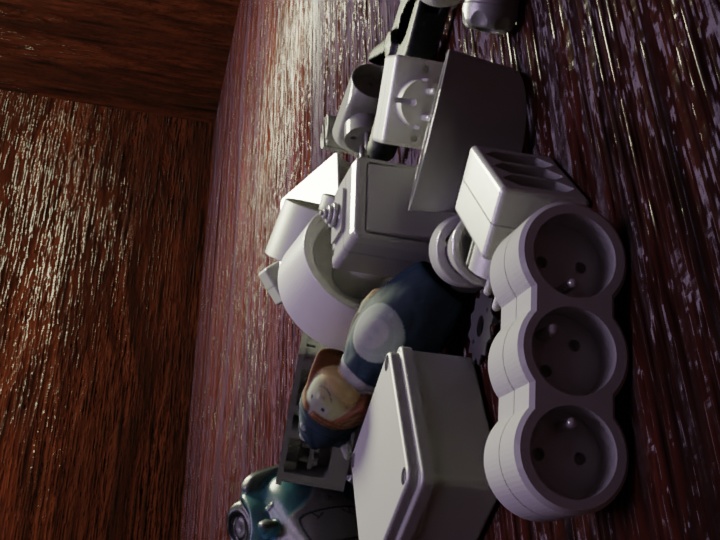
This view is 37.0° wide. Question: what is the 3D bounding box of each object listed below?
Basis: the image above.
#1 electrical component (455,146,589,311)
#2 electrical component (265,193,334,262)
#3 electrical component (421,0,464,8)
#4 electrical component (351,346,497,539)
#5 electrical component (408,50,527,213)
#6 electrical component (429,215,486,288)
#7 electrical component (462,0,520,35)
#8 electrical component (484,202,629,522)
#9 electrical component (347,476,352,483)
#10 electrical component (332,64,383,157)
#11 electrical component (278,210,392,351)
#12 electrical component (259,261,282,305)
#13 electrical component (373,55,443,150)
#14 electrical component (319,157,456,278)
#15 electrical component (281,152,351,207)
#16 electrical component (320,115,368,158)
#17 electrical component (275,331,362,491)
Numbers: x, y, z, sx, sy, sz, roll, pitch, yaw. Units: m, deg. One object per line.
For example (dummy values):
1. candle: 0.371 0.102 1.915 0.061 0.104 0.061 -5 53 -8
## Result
1. electrical component: 0.079 -0.016 0.565 0.065 0.047 0.076 -108 28 -63
2. electrical component: -0.019 -0.030 0.896 0.108 0.108 0.060 -138 62 -75
3. electrical component: 0.066 -0.213 0.738 0.079 0.044 0.077 56 167 31
4. electrical component: 0.037 0.122 0.651 0.108 0.056 0.108 -98 19 -51
5. electrical component: 0.060 -0.081 0.650 0.099 0.064 0.099 -172 90 -78
6. electrical component: 0.067 -0.012 0.622 0.055 0.045 0.045 174 103 -78
7. electrical component: 0.085 -0.180 0.669 0.035 0.035 0.061 -144 64 -76
8. electrical component: 0.083 0.045 0.493 0.073 0.052 0.138 129 147 -68
9. electrical component: -0.022 0.161 0.928 0.062 0.043 0.043 -113 32 -69
10. electrical component: 0.004 -0.135 0.992 0.077 0.043 0.079 114 160 -53
11. electrical component: 0.000 0.000 0.788 0.060 0.108 0.108 123 153 -50
12. electrical component: -0.045 0.013 1.077 0.075 0.083 0.047 59 165 -1
13. electrical component: 0.044 -0.122 0.790 0.077 0.047 0.065 -138 57 -75
14. electrical component: 0.022 -0.035 0.721 0.061 0.096 0.061 125 150 -60
15. electrical component: -0.030 -0.047 1.012 0.100 0.048 0.099 -37 40 35
16. electrical component: -0.013 -0.133 1.061 0.040 0.046 0.040 -172 90 -78
17. electrical component: -0.022 0.088 0.873 0.186 0.060 0.105 -87 7 -73
